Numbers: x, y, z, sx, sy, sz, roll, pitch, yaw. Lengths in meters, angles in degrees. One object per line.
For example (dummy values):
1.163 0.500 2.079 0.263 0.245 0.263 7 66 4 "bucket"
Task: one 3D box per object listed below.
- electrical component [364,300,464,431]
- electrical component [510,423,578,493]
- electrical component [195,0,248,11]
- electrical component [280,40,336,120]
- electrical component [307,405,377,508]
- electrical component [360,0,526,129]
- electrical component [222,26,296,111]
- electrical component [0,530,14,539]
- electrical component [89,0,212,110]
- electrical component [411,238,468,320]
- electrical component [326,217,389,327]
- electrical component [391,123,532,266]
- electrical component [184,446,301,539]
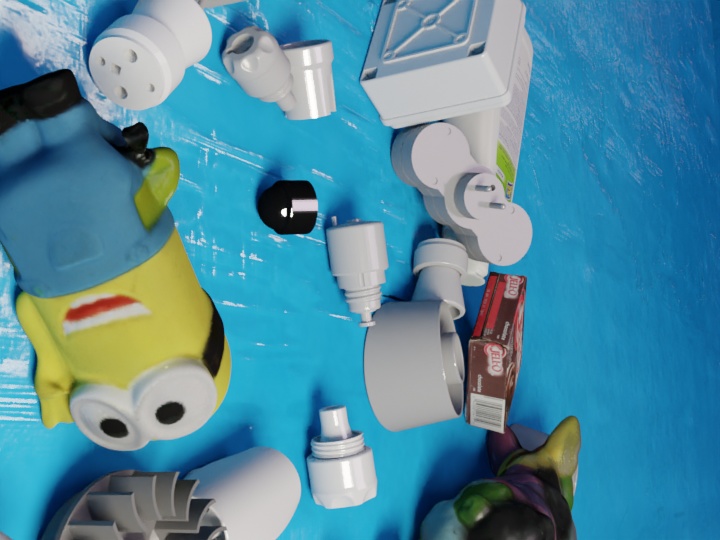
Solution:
0.045 0.071 0.822 0.099 0.064 0.099 -9 90 -77 "electrical component"
0.173 0.205 1.050 0.099 0.064 0.099 -23 117 -55 "electrical component"
-0.084 -0.177 0.609 0.065 0.047 0.076 59 37 -42 "electrical component"
-0.035 -0.125 0.704 0.040 0.040 0.046 -41 127 -59 "electrical component"
-0.013 0.119 0.693 0.043 0.043 0.062 -14 96 -63 "electrical component"
0.066 -0.174 0.839 0.056 0.109 0.108 53 40 -42 "electrical component"
-0.058 -0.120 0.664 0.061 0.035 0.035 50 42 -52 "electrical component"
-0.160 0.108 0.402 0.081 0.043 0.043 56 38 -43 "electrical component"
-0.107 -0.113 0.551 0.045 0.045 0.055 67 32 -31 "electrical component"
0.064 0.008 0.868 0.045 0.045 0.055 43 47 -53 "electrical component"
0.000 0.000 0.747 0.040 0.040 0.078 -14 97 -63 "electrical component"
0.090 -0.059 0.853 0.052 0.074 0.138 -47 112 -12 "electrical component"
-0.066 0.145 0.580 0.077 0.044 0.079 -23 105 -62 "electrical component"
